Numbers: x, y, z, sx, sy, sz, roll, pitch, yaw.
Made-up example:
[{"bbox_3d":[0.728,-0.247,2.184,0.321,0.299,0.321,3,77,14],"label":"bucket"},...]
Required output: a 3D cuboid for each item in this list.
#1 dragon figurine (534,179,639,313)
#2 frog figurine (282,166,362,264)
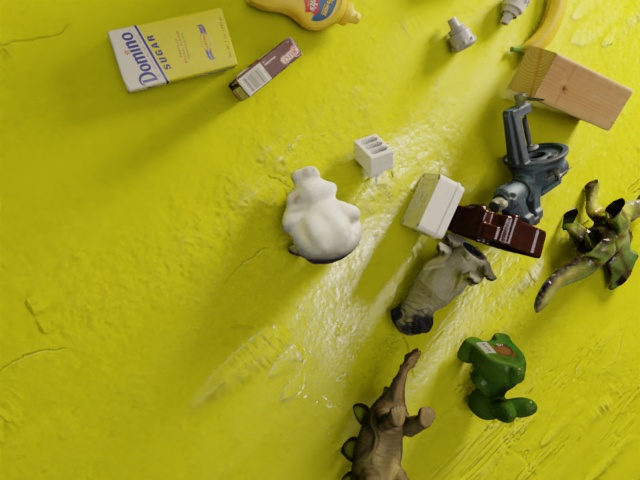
[{"bbox_3d":[0.623,0.028,1.118,0.240,0.123,0.411,37,87,-28],"label":"dragon figurine"},{"bbox_3d":[0.003,-0.044,0.884,0.137,0.125,0.157,-2,112,1],"label":"frog figurine"}]
